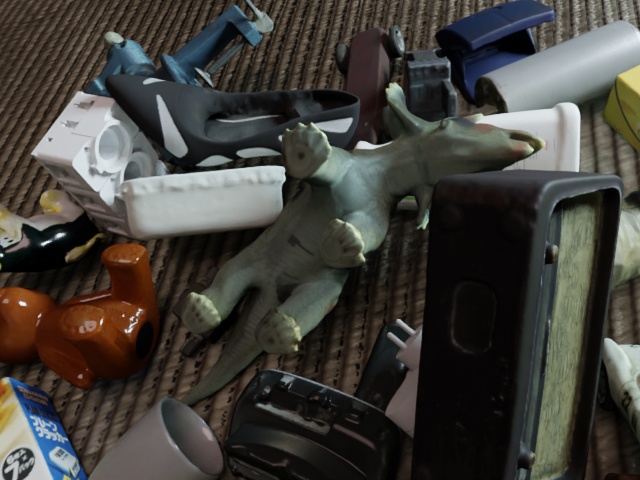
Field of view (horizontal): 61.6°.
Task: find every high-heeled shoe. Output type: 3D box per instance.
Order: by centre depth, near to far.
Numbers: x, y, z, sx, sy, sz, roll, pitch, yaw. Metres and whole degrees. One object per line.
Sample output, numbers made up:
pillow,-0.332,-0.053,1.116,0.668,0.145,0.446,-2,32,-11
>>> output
high-heeled shoe,-0.083,-0.142,0.560,0.145,0.248,0.086,-41,39,41

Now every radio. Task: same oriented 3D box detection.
radio,0.131,0.067,0.358,0.073,0.131,0.229,10,100,46

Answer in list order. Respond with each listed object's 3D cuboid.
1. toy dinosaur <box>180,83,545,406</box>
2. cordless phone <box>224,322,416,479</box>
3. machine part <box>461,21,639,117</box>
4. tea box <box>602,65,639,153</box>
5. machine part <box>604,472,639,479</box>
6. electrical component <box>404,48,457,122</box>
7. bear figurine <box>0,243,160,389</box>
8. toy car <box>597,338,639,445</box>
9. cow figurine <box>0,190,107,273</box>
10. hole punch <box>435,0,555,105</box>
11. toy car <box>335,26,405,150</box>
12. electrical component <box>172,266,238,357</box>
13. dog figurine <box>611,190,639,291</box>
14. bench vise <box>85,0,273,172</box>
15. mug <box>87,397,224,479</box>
toy dinosaur,-0.001,0.006,0.501,0.131,0.192,0.405,51,120,10
cordless phone,0.012,0.137,0.477,0.147,0.088,0.184,15,53,20
machine part,0.266,-0.178,0.601,0.243,0.079,0.079,-23,57,0
tea box,0.387,-0.112,0.540,0.098,0.068,0.170,-25,58,-2
machine part,0.249,0.265,0.333,0.201,0.087,0.201,6,60,15
electrical component,0.122,-0.164,0.603,0.048,0.074,0.119,-4,35,8
bear figurine,-0.267,0.074,0.539,0.196,0.131,0.120,8,45,11
toy car,0.250,0.124,0.372,0.074,0.202,0.056,4,103,11
cow figurine,-0.325,0.009,0.584,0.098,0.068,0.167,33,35,21
hole punch,0.207,-0.243,0.649,0.142,0.092,0.116,-23,54,2
toy car,0.058,-0.182,0.663,0.089,0.053,0.202,-9,58,25
electrical component,-0.123,0.075,0.565,0.063,0.021,0.094,28,69,25
dog figurine,0.230,-0.002,0.508,0.190,0.121,0.173,-17,33,-30
bench vise,-0.168,-0.215,0.681,0.240,0.128,0.224,-39,66,8
mug,-0.142,0.211,0.461,0.107,0.080,0.110,-39,68,2
